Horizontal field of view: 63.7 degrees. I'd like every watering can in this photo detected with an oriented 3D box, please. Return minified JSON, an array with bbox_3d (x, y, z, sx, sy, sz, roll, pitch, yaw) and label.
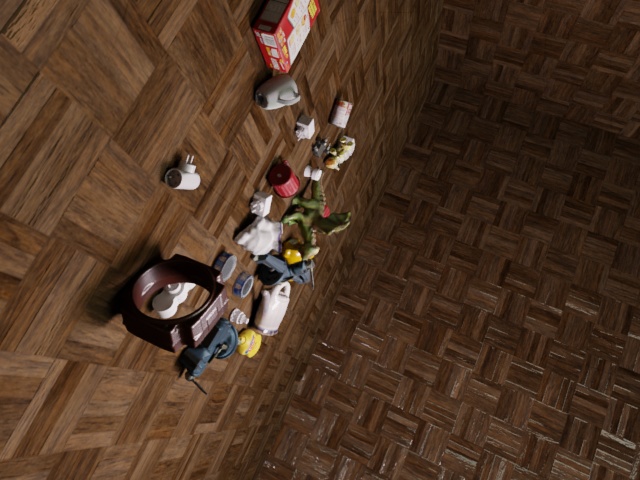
[{"bbox_3d":[-0.197,0.266,2.003,0.347,0.104,0.224,6,105,-77],"label":"watering can"}]

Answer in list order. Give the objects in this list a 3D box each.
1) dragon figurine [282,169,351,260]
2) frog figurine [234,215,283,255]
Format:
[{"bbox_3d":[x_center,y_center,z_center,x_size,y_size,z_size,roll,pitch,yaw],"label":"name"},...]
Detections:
[{"bbox_3d":[0.006,-0.100,1.978,0.417,0.244,0.119,-60,158,-25],"label":"dragon figurine"},{"bbox_3d":[-0.207,-0.011,1.646,0.160,0.125,0.134,-7,135,-32],"label":"frog figurine"}]
